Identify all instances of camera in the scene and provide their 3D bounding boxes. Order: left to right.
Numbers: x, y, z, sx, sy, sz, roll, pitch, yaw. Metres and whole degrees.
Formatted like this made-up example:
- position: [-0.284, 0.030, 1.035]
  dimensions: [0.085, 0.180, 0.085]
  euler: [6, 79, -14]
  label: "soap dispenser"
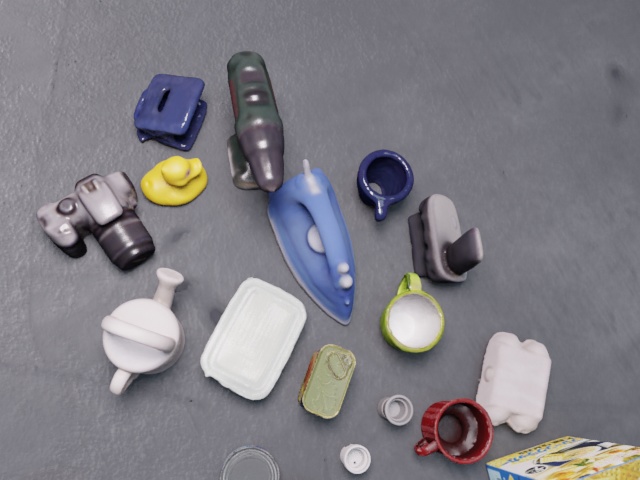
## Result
- position: [-0.321, -0.018, 0.850]
  dimensions: [0.143, 0.100, 0.137]
  euler: [-34, 84, -16]
  label: "camera"

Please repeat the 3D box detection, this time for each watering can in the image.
- position: [-0.241, 0.123, 0.782]
  dimensions: [0.101, 0.194, 0.173]
  euler: [2, 76, -9]
  label: "watering can"

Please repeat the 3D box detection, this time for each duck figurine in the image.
- position: [-0.229, -0.100, 0.895]
  dimensions: [0.105, 0.086, 0.077]
  euler: [-18, 80, -14]
  label: "duck figurine"

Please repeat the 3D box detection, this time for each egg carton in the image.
- position: [0.309, 0.228, 0.923]
  dimensions: [0.107, 0.069, 0.150]
  euler: [17, 74, -6]
  label: "egg carton"

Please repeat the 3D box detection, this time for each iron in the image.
- position: [0.008, 0.003, 0.885]
  dimensions: [0.119, 0.141, 0.258]
  euler: [-20, 81, -14]
  label: "iron"

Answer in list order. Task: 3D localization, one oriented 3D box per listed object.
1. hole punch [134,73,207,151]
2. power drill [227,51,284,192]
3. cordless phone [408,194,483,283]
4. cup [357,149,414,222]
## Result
- position: [-0.241, -0.210, 0.917]
  dimensions: [0.101, 0.091, 0.109]
  euler: [18, 74, -5]
  label: "hole punch"
- position: [-0.097, -0.153, 0.869]
  dimensions: [0.076, 0.208, 0.229]
  euler: [-9, 78, -12]
  label: "power drill"
- position: [0.213, -0.011, 0.904]
  dimensions: [0.094, 0.185, 0.147]
  euler: [-7, 78, -12]
  label: "cordless phone"
- position: [0.097, -0.078, 0.946]
  dimensions: [0.092, 0.095, 0.118]
  euler: [9, 75, -8]
  label: "cup"
